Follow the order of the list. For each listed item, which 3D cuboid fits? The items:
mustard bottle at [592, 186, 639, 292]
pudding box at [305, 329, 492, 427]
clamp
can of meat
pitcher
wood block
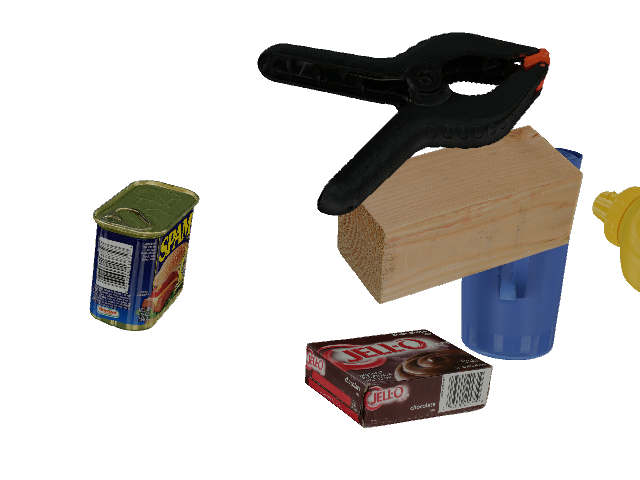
[{"bbox_3d":[0.241,0.012,0.643,0.096,0.058,0.192,-25,35,-25],"label":"mustard bottle"},{"bbox_3d":[0.057,0.101,0.802,0.113,0.039,0.090,-2,16,-29],"label":"pudding box"},{"bbox_3d":[0.056,-0.073,0.617,0.171,0.120,0.039,-9,-26,-6],"label":"clamp"},{"bbox_3d":[-0.136,0.011,0.821,0.057,0.084,0.102,14,23,8],"label":"can of meat"},{"bbox_3d":[0.222,0.012,1.227,0.149,0.243,0.145,-6,15,-33],"label":"pitcher"},{"bbox_3d":[0.127,-0.026,0.999,0.205,0.090,0.091,-16,42,-20],"label":"wood block"}]
